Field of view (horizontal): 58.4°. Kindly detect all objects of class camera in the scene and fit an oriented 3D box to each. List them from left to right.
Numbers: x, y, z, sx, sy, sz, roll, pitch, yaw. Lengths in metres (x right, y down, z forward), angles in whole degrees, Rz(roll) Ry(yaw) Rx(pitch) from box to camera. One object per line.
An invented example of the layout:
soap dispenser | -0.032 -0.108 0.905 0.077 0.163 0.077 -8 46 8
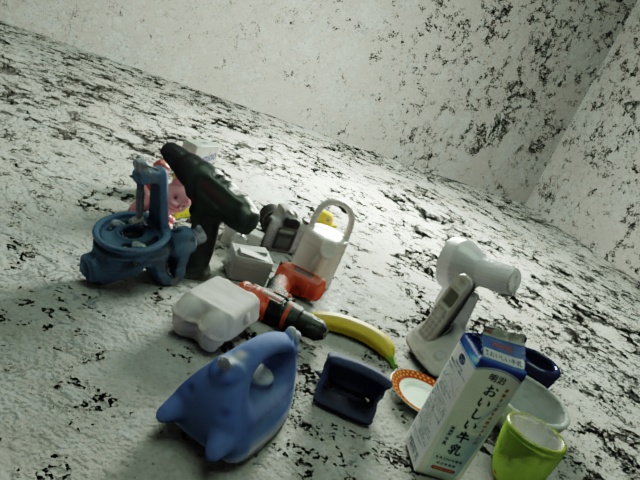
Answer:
camera | -0.083 -0.040 1.386 0.144 0.101 0.136 12 22 -31

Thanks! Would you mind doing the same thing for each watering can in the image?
watering can | 0.013 0.005 1.231 0.101 0.194 0.172 12 22 -29

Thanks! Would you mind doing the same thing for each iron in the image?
iron | -0.082 0.174 0.746 0.118 0.141 0.259 30 20 19

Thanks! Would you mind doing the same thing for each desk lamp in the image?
desk lamp | 0.334 0.123 1.256 0.118 0.213 0.202 4 27 -45

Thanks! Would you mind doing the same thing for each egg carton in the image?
egg carton | -0.163 0.117 0.918 0.107 0.069 0.150 27 19 11

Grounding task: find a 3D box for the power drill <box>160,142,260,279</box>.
power drill | -0.228 -0.045 1.061 0.229 0.208 0.076 28 19 15

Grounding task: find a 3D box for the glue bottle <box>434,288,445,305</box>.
glue bottle | 0.345 0.095 1.408 0.078 0.173 0.037 4 26 -44

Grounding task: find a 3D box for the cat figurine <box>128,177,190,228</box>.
cat figurine | -0.326 -0.089 1.208 0.128 0.118 0.067 19 19 -12

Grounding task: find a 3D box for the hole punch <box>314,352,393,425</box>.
hole punch | 0.052 0.210 0.882 0.108 0.091 0.101 24 19 1

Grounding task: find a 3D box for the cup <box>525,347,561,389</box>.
cup | 0.403 0.267 1.135 0.092 0.095 0.117 10 23 -34

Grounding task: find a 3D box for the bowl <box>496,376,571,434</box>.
bowl | 0.347 0.300 1.011 0.167 0.075 0.167 21 19 -7

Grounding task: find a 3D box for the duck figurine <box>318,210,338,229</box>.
duck figurine | 0.000 -0.039 1.502 0.104 0.086 0.078 31 20 22

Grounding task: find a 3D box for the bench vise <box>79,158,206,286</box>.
bench vise | -0.281 -0.033 0.952 0.121 0.220 0.208 30 20 18

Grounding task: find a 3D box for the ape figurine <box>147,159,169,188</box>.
ape figurine | -0.376 -0.143 1.333 0.076 0.092 0.077 10 23 -34

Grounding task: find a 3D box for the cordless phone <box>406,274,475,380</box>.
cordless phone | 0.254 0.167 1.091 0.094 0.185 0.147 12 22 -29
